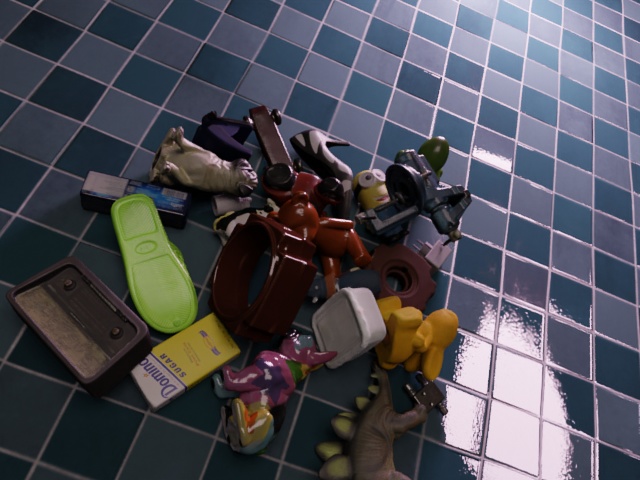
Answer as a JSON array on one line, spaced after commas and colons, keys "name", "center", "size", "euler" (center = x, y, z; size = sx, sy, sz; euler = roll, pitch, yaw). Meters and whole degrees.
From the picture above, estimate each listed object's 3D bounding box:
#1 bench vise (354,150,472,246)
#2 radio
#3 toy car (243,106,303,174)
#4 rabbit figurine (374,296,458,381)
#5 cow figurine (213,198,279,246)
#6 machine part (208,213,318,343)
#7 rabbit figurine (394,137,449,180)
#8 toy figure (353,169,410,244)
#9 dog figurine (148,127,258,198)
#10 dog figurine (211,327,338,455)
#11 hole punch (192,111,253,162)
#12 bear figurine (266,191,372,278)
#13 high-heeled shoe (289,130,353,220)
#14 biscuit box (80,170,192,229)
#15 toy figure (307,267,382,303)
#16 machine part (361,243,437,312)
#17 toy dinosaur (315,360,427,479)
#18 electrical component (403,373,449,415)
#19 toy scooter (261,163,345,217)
[{"name": "bench vise", "center": [0.186, -0.067, 1.116], "size": [0.241, 0.129, 0.223], "euler": [-26, 90, -21]}, {"name": "radio", "center": [-0.399, 0.139, 0.903], "size": [0.230, 0.073, 0.131], "euler": [39, 57, 18]}, {"name": "toy car", "center": [-0.110, -0.215, 1.228], "size": [0.089, 0.053, 0.202], "euler": [-20, 74, -16]}, {"name": "rabbit figurine", "center": [0.197, 0.188, 1.041], "size": [0.173, 0.122, 0.162], "euler": [-7, 94, -26]}, {"name": "cow figurine", "center": [-0.134, -0.036, 1.116], "size": [0.167, 0.068, 0.098], "euler": [-31, 69, -30]}, {"name": "machine part", "center": [-0.110, 0.064, 0.964], "size": [0.087, 0.201, 0.201], "euler": [22, 96, -38]}, {"name": "rabbit figurine", "center": [0.229, -0.167, 1.242], "size": [0.121, 0.170, 0.159], "euler": [33, 57, 2]}, {"name": "toy figure", "center": [0.131, -0.075, 1.215], "size": [0.082, 0.089, 0.180], "euler": [-15, 76, -45]}, {"name": "dog figurine", "center": [-0.240, -0.136, 1.108], "size": [0.190, 0.172, 0.121], "euler": [24, 87, -30]}, {"name": "dog figurine", "center": [-0.068, 0.259, 0.952], "size": [0.219, 0.108, 0.191], "euler": [-11, 65, -26]}, {"name": "hole punch", "center": [-0.208, -0.195, 1.144], "size": [0.116, 0.142, 0.092], "euler": [6, 64, -28]}, {"name": "bear figurine", "center": [-0.004, -0.006, 1.074], "size": [0.195, 0.120, 0.132], "euler": [27, 38, -47]}, {"name": "high-heeled shoe", "center": [0.000, -0.142, 1.217], "size": [0.145, 0.086, 0.249], "euler": [0, 66, 0]}, {"name": "biscuit box", "center": [-0.361, -0.078, 1.065], "size": [0.203, 0.062, 0.059], "euler": [13, 59, -12]}, {"name": "toy figure", "center": [0.044, 0.094, 1.067], "size": [0.155, 0.057, 0.064], "euler": [-8, 45, 6]}, {"name": "machine part", "center": [0.162, 0.090, 1.147], "size": [0.179, 0.056, 0.179], "euler": [9, 60, -15]}, {"name": "toy dinosaur", "center": [0.089, 0.419, 0.919], "size": [0.199, 0.105, 0.471], "euler": [7, 51, -6]}, {"name": "electrical component", "center": [0.210, 0.312, 1.059], "size": [0.063, 0.021, 0.094], "euler": [-30, 76, -29]}, {"name": "toy scooter", "center": [-0.035, -0.093, 1.155], "size": [0.184, 0.135, 0.075], "euler": [14, 62, 11]}]
